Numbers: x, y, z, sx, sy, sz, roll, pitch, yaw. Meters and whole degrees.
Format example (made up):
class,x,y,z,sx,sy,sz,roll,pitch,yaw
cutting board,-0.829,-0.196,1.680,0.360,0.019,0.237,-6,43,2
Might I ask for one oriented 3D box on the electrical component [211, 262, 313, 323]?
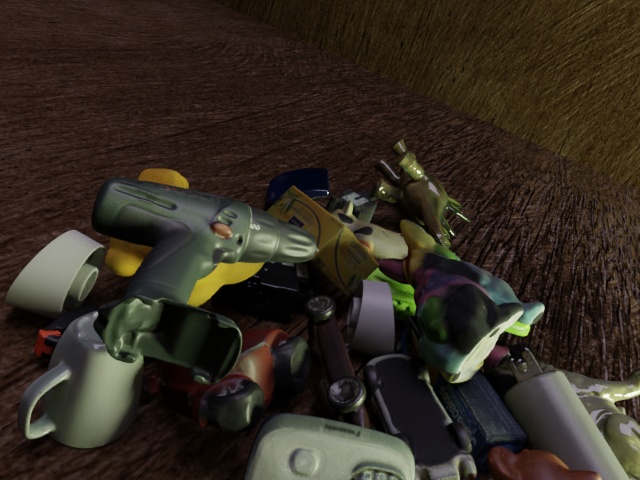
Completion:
class,x,y,z,sx,sy,sz,roll,pitch,yaw
electrical component,-0.076,0.052,0.731,0.134,0.058,0.115,15,30,-13

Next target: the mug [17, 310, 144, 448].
class,x,y,z,sx,sy,sz,roll,pitch,yaw
mug,-0.205,0.117,0.466,0.081,0.107,0.109,35,28,28

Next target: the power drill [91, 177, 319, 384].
class,x,y,z,sx,sy,sz,roll,pitch,yaw
power drill,-0.102,0.025,0.497,0.232,0.086,0.207,19,38,-16

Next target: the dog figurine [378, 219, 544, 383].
class,x,y,z,sx,sy,sz,roll,pitch,yaw
dog figurine,0.145,0.063,0.674,0.191,0.108,0.219,-1,33,-44

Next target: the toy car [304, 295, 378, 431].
class,x,y,z,sx,sy,sz,roll,pitch,yaw
toy car,0.018,0.145,0.590,0.053,0.089,0.202,-15,33,-2

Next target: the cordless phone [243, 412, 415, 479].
class,x,y,z,sx,sy,sz,roll,pitch,yaw
cordless phone,0.004,0.240,0.425,0.147,0.088,0.184,16,38,-10

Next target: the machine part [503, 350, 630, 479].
class,x,y,z,sx,sy,sz,roll,pitch,yaw
machine part,0.272,0.233,0.578,0.079,0.079,0.243,3,48,-31

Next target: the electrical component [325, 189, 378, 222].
class,x,y,z,sx,sy,sz,roll,pitch,yaw
electrical component,0.069,-0.065,1.058,0.075,0.047,0.119,31,28,17

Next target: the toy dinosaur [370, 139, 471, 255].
class,x,y,z,sx,sy,sz,roll,pitch,yaw
toy dinosaur,0.208,-0.084,1.081,0.198,0.105,0.471,37,26,-12

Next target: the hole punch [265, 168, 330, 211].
class,x,y,z,sx,sy,sz,roll,pitch,yaw
hole punch,-0.039,-0.082,0.974,0.116,0.092,0.142,12,31,-9

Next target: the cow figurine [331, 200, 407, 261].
class,x,y,z,sx,sy,sz,roll,pitch,yaw
cow figurine,0.080,0.003,0.902,0.195,0.085,0.127,18,33,-1

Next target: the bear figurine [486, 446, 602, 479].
class,x,y,z,sx,sy,sz,roll,pitch,yaw
bear figurine,0.239,0.262,0.462,0.120,0.132,0.196,30,36,-41

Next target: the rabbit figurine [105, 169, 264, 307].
class,x,y,z,sx,sy,sz,roll,pitch,yaw
rabbit figurine,-0.147,0.005,0.626,0.173,0.121,0.162,13,32,-3

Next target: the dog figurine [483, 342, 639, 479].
class,x,y,z,sx,sy,sz,roll,pitch,yaw
dog figurine,0.298,0.218,0.668,0.191,0.121,0.172,10,23,11

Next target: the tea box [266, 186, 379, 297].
class,x,y,z,sx,sy,sz,roll,pitch,yaw
tea box,-0.002,-0.002,0.778,0.098,0.068,0.170,48,-3,-38

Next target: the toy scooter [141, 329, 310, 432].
class,x,y,z,sx,sy,sz,roll,pitch,yaw
toy scooter,-0.097,0.136,0.541,0.135,0.075,0.184,-1,5,20

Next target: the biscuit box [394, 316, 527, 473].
class,x,y,z,sx,sy,sz,roll,pitch,yaw
biscuit box,0.162,0.181,0.657,0.063,0.059,0.203,10,28,-24

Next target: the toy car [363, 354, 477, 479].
class,x,y,z,sx,sy,sz,roll,pitch,yaw
toy car,0.098,0.187,0.571,0.073,0.056,0.202,-9,23,-6

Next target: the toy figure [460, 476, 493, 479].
class,x,y,z,sx,sy,sz,roll,pitch,yaw
toy figure,0.124,0.265,0.480,0.064,0.057,0.154,30,23,5
